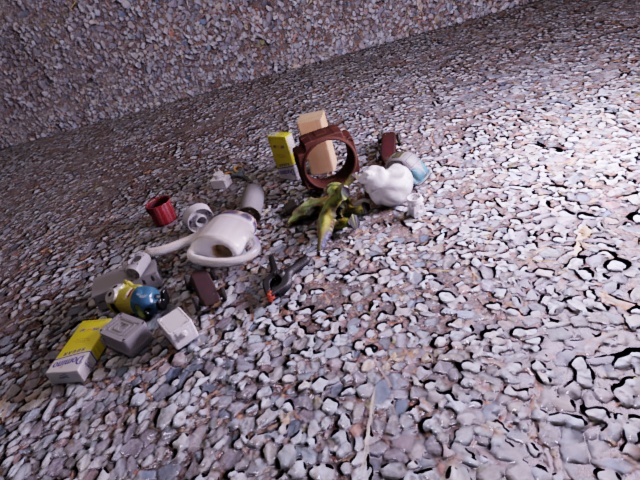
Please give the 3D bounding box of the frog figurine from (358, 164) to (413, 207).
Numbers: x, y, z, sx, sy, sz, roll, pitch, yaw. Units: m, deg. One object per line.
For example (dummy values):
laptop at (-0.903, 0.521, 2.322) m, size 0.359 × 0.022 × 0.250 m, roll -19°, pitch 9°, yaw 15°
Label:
frog figurine at (0.195, -0.169, 1.514) m, size 0.136 × 0.158 × 0.125 m, roll -42°, pitch 58°, yaw 21°

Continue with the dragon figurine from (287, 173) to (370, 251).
dragon figurine at (0.005, -0.078, 1.556) m, size 0.241 × 0.121 × 0.418 m, roll -14°, pitch 24°, yaw 39°

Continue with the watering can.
watering can at (-0.331, -0.002, 1.536) m, size 0.348 × 0.102 × 0.229 m, roll 5°, pitch 35°, yaw 16°
